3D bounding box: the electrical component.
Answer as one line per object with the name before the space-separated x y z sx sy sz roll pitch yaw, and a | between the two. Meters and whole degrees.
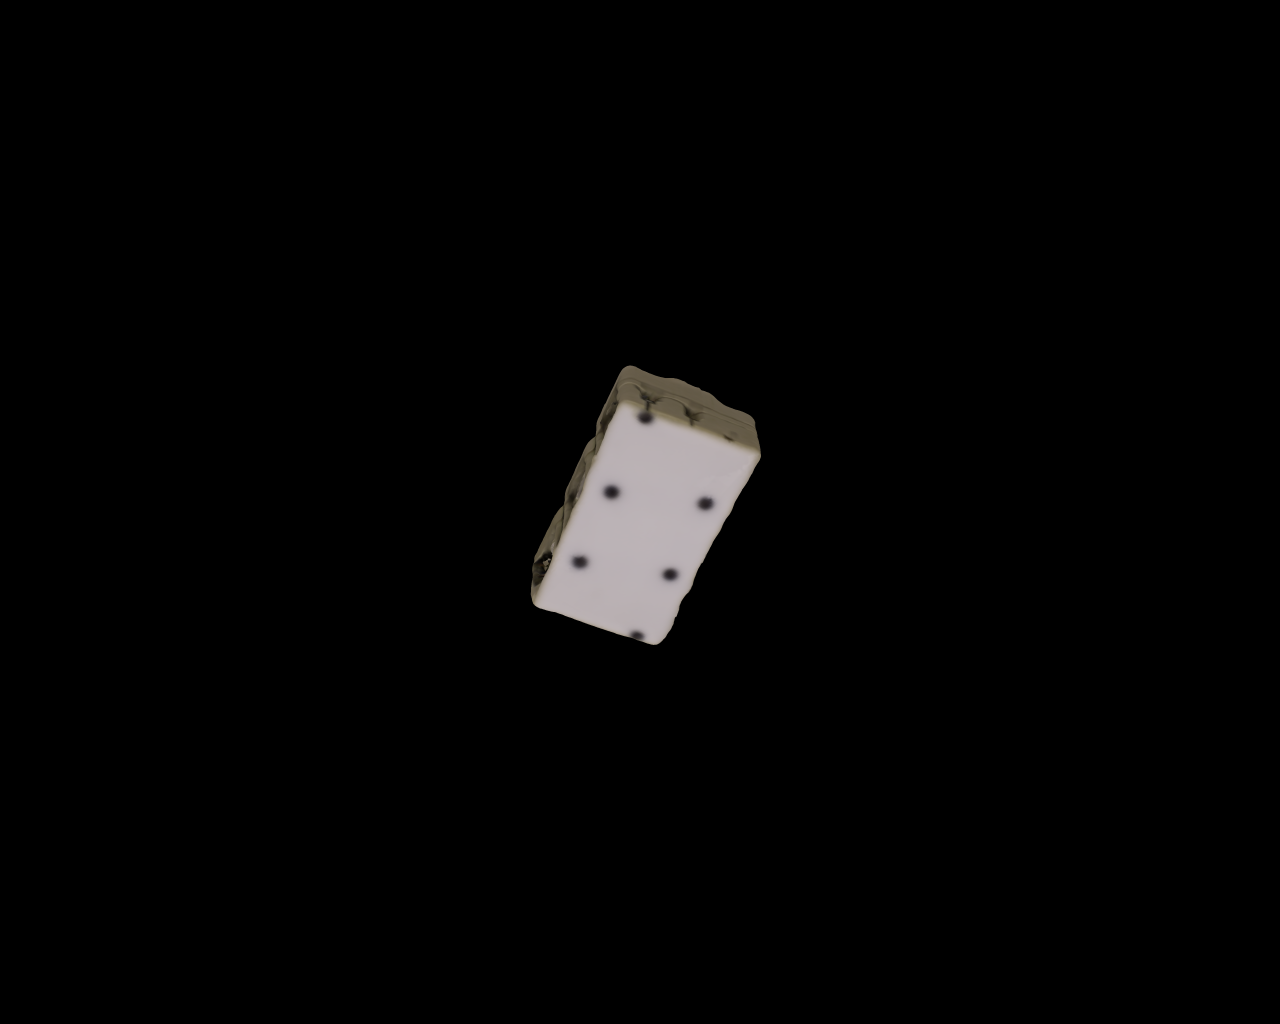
electrical component | 0.001 -0.003 0.650 0.089 0.150 0.062 21 28 -12
